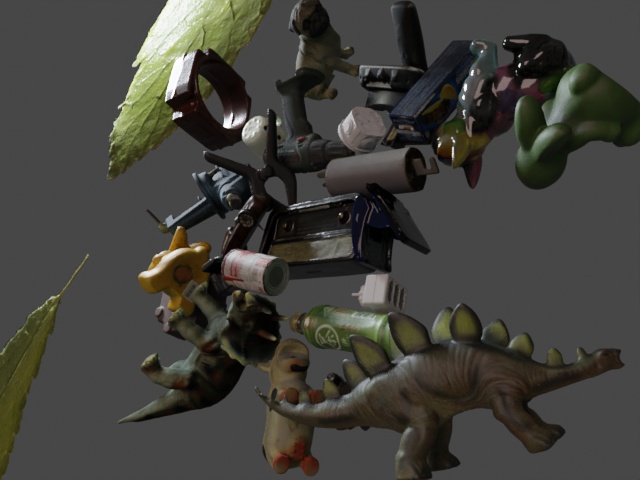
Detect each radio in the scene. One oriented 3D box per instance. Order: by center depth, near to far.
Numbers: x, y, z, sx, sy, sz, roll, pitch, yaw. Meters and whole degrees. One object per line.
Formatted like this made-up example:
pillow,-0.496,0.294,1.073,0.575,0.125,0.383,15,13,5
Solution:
radio,-0.002,-0.003,0.962,0.230,0.073,0.131,-7,62,37

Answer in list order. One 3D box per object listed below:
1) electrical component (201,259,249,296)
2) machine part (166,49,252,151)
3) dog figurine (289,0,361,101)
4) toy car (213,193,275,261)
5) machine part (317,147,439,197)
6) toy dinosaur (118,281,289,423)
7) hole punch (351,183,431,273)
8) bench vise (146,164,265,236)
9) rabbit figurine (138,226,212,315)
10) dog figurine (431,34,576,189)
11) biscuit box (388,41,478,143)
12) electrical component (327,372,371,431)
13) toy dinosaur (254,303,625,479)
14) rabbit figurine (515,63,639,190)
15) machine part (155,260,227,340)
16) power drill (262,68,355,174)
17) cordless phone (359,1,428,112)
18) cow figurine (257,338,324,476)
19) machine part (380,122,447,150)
electrical component,-0.169,0.068,1.026,0.075,0.119,0.048,-40,66,12
machine part,-0.257,-0.332,1.278,0.087,0.200,0.201,-15,57,31
dog figurine,-0.026,-0.396,1.130,0.172,0.190,0.121,-42,46,16
toy car,-0.155,-0.013,1.051,0.202,0.053,0.089,-53,3,38
machine part,0.096,-0.114,0.944,0.243,0.079,0.079,-2,65,38
toy dinosaur,-0.201,0.223,0.963,0.192,0.131,0.404,33,111,3
hole punch,0.100,-0.014,0.851,0.092,0.142,0.116,-36,59,25
bench vise,-0.239,-0.077,1.159,0.241,0.128,0.224,-33,38,-2
rabbit figurine,-0.296,0.055,1.077,0.173,0.121,0.162,-6,56,57
dog figurine,0.272,-0.190,0.825,0.192,0.108,0.219,12,78,40
biscuit box,0.205,-0.254,0.909,0.202,0.059,0.063,-49,39,-16
electrical component,0.050,0.237,0.800,0.078,0.045,0.102,-44,45,13
toy dinosaur,0.127,0.192,0.681,0.472,0.105,0.198,-20,66,16
rabbit figurine,0.333,-0.140,0.727,0.170,0.159,0.121,-55,52,22
machine part,-0.267,0.122,1.126,0.179,0.056,0.179,-20,54,29
power drill,-0.024,-0.236,1.093,0.232,0.086,0.207,-10,86,42
cordless phone,0.129,-0.327,0.961,0.089,0.184,0.147,-37,37,-27
cow figurine,-0.048,0.252,0.839,0.127,0.085,0.195,159,117,-63
machine part,0.174,-0.190,0.952,0.139,0.039,0.084,13,67,45
